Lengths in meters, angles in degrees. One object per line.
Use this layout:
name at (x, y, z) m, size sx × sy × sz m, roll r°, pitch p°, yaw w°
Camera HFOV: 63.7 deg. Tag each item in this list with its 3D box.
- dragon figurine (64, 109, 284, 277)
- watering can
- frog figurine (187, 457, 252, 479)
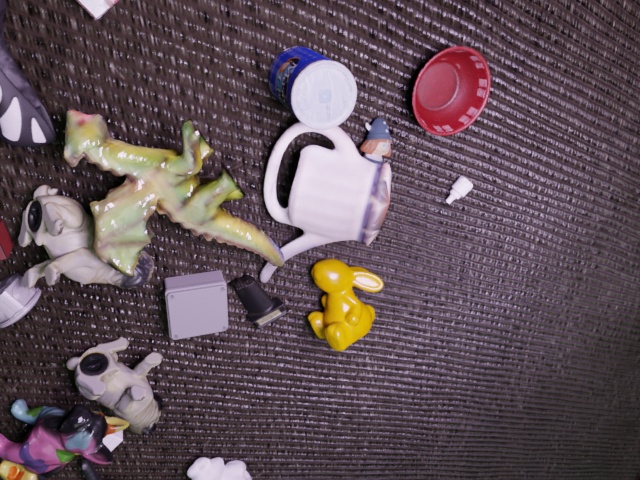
dragon figurine at (-0.238, -0.042, 0.816) m, size 0.244 × 0.123 × 0.403 m, roll -36°, pitch 117°, yaw -10°
watering can at (0.003, -0.047, 0.929) m, size 0.224 × 0.106 × 0.340 m, roll 15°, pitch 119°, yaw 5°
frog figurine at (-0.221, 0.549, 1.158) m, size 0.139 × 0.123 × 0.157 m, roll -34°, pitch 121°, yaw -42°
